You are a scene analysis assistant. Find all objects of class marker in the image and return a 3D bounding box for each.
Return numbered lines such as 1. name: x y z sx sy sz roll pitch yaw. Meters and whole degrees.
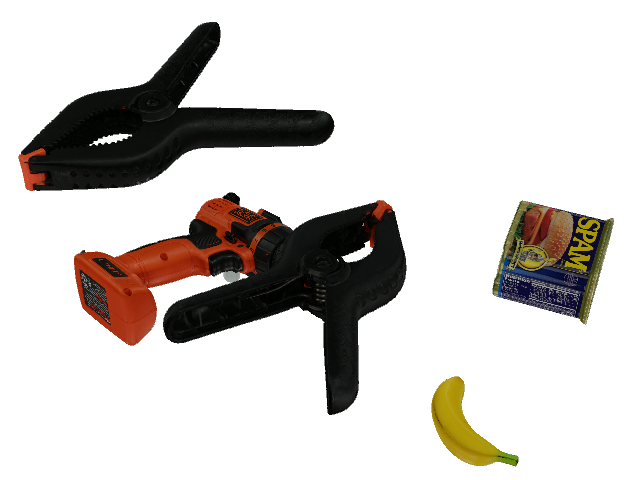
1. marker: -0.099 -0.003 1.187 0.020 0.121 0.020 2 40 -2

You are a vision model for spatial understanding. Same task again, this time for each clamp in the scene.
1. clamp: 0.006 0.033 0.626 0.120 0.039 0.171 33 49 25
2. clamp: -0.106 -0.081 0.750 0.209 0.036 0.165 -32 50 -30

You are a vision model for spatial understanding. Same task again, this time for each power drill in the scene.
1. power drill: -0.102 0.028 0.925 0.187 0.057 0.185 -20 28 -33

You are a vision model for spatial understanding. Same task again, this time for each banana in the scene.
1. banana: 0.168 0.218 1.280 0.069 0.037 0.198 10 20 -17

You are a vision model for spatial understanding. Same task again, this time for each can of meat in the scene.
1. can of meat: 0.205 0.016 0.939 0.084 0.057 0.102 15 46 16
